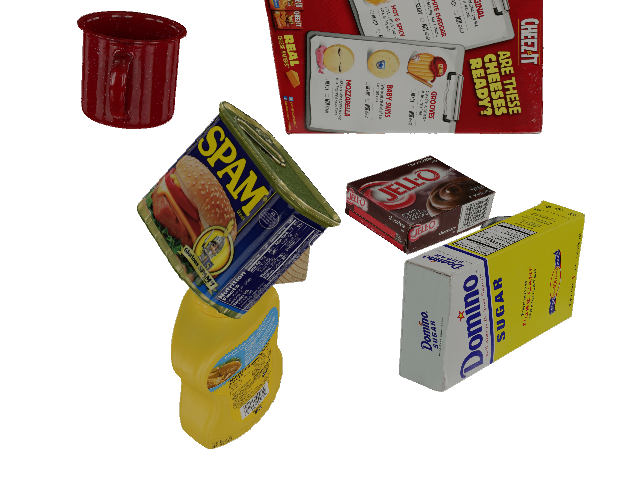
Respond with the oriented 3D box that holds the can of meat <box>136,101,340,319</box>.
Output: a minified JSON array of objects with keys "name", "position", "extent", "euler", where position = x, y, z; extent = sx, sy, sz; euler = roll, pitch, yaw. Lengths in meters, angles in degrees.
[{"name":"can of meat","position":[-0.051,-0.017,0.626],"extent":[0.057,0.084,0.102],"euler":[29,19,-51]}]

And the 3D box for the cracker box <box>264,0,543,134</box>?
[{"name":"cracker box","position":[0.069,-0.170,0.853],"extent":[0.214,0.164,0.072],"euler":[1,39,12]}]

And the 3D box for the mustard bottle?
[{"name":"mustard bottle","position":[-0.070,0.076,0.805],"extent":[0.058,0.192,0.096],"euler":[35,59,22]}]

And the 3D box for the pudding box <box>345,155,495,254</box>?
[{"name":"pudding box","position":[0.093,-0.036,1.009],"extent":[0.113,0.039,0.090],"euler":[-18,39,-35]}]

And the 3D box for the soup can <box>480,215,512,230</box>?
[{"name":"soup can","position":[0.208,0.033,1.186],"extent":[0.068,0.102,0.068],"euler":[0,29,0]}]

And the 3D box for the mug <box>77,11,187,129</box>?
[{"name":"mug","position":[-0.165,-0.143,0.919],"extent":[0.093,0.081,0.117],"euler":[5,26,-6]}]

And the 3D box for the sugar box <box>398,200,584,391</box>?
[{"name":"sugar box","position":[0.130,0.038,0.792],"extent":[0.048,0.093,0.175],"euler":[19,29,37]}]

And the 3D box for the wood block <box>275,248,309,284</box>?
[{"name":"wood block","position":[-0.091,-0.031,1.340],"extent":[0.090,0.090,0.206],"euler":[-5,28,-22]}]
